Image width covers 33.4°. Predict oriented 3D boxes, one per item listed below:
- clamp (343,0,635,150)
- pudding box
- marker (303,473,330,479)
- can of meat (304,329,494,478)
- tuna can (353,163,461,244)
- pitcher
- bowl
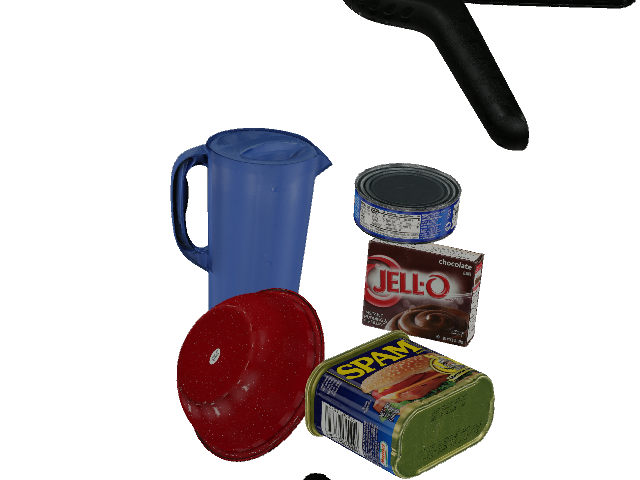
[{"bbox_3d":[0.075,-0.147,0.657,0.210,0.164,0.036,26,-33,10],"label":"clamp"},{"bbox_3d":[0.100,0.048,1.056,0.114,0.090,0.039,10,20,18],"label":"pudding box"},{"bbox_3d":[-0.029,0.137,0.480,0.020,0.020,0.120,0,16,33],"label":"marker"},{"bbox_3d":[0.055,0.109,0.715,0.101,0.057,0.084,-18,28,-39],"label":"can of meat"},{"bbox_3d":[0.070,-0.030,0.863,0.086,0.034,0.086,2,28,-1],"label":"tuna can"},{"bbox_3d":[-0.087,-0.007,1.287,0.149,0.243,0.144,19,26,28],"label":"pitcher"},{"bbox_3d":[-0.075,0.108,0.933,0.162,0.162,0.055,0,-23,43],"label":"bowl"}]
